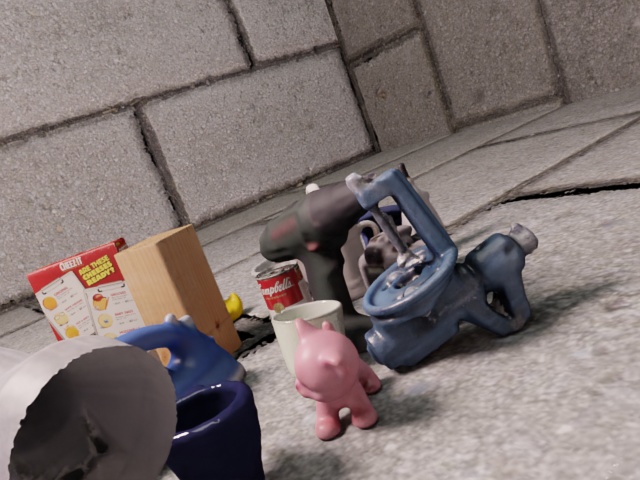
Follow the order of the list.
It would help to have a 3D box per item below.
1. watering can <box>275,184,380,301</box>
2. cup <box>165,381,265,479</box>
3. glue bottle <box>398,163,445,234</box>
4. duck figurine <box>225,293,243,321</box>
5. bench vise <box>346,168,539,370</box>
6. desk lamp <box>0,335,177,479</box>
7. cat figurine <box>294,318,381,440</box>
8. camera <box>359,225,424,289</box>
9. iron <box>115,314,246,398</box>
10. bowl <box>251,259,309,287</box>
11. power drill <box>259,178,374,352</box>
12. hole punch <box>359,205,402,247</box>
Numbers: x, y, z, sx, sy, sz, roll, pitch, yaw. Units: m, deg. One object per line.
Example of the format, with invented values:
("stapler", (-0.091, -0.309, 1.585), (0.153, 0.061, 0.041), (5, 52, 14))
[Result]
("watering can", (0.009, 0.004, 0.940), (0.173, 0.194, 0.100), (-25, 12, -24))
("cup", (-0.090, 0.182, 0.502), (0.092, 0.095, 0.117), (-23, 11, -15))
("glue bottle", (0.165, -0.050, 0.977), (0.078, 0.173, 0.037), (-27, 13, -30))
("duck figurine", (-0.199, 0.117, 1.053), (0.105, 0.086, 0.077), (-25, 12, -24))
("bench vise", (0.122, 0.011, 0.628), (0.208, 0.220, 0.121), (-24, 12, -20))
("desk lamp", (-0.185, 0.170, 0.412), (0.202, 0.214, 0.118), (-12, 14, 38))
("cat figurine", (0.011, 0.121, 0.555), (0.067, 0.118, 0.128), (-19, 11, 9))
("camera", (0.144, 0.023, 0.847), (0.137, 0.101, 0.142), (-27, 13, -32))
("iron", (-0.195, 0.161, 0.671), (0.118, 0.141, 0.259), (-12, 13, 36))
("bowl", (-0.039, 0.061, 1.065), (0.167, 0.075, 0.167), (-19, 11, 4))
("power drill", (0.019, 0.034, 0.733), (0.076, 0.208, 0.228), (-29, 14, -40))
("hole punch", (0.128, -0.028, 1.160), (0.108, 0.091, 0.101), (-18, 11, 14))
